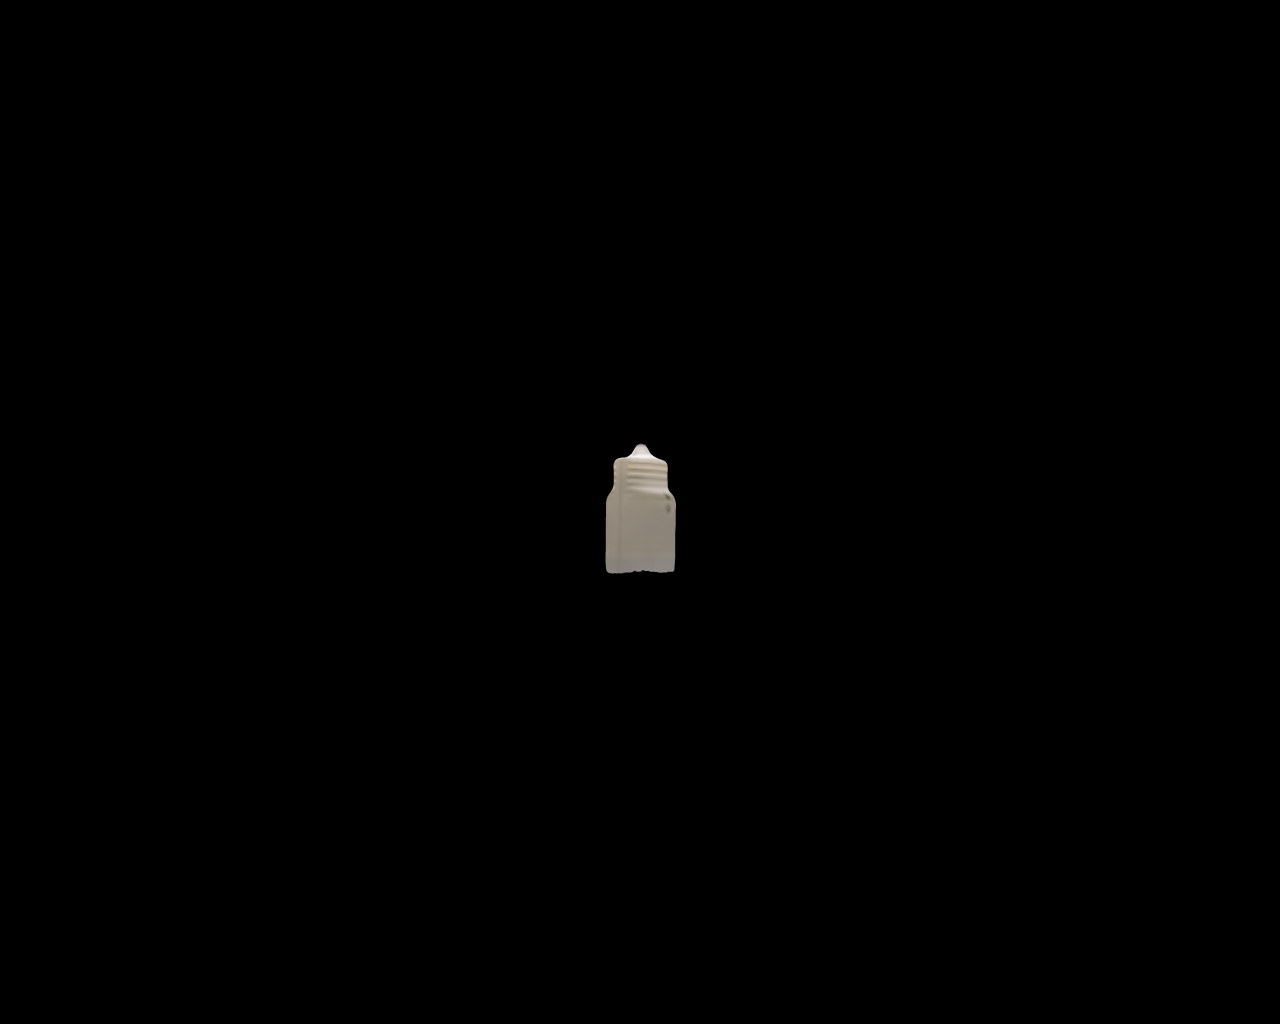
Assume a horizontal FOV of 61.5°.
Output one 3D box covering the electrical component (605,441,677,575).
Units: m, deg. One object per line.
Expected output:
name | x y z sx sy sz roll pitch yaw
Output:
electrical component | 0.001 -0.003 0.650 0.043 0.081 0.043 0 -2 0
